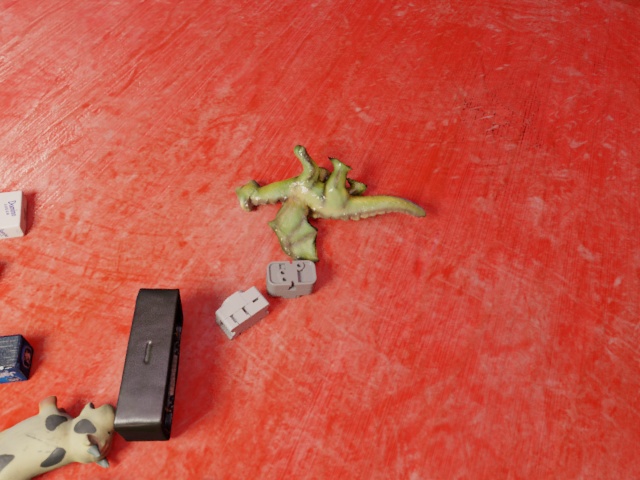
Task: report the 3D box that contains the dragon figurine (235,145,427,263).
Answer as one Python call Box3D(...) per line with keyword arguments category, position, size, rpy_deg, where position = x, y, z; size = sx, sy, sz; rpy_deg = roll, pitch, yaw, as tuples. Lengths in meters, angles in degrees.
Box3D(category="dragon figurine", position=(0.003, -0.056, 1.120), size=(0.412, 0.120, 0.246), rpy_deg=(25, 72, 11))
